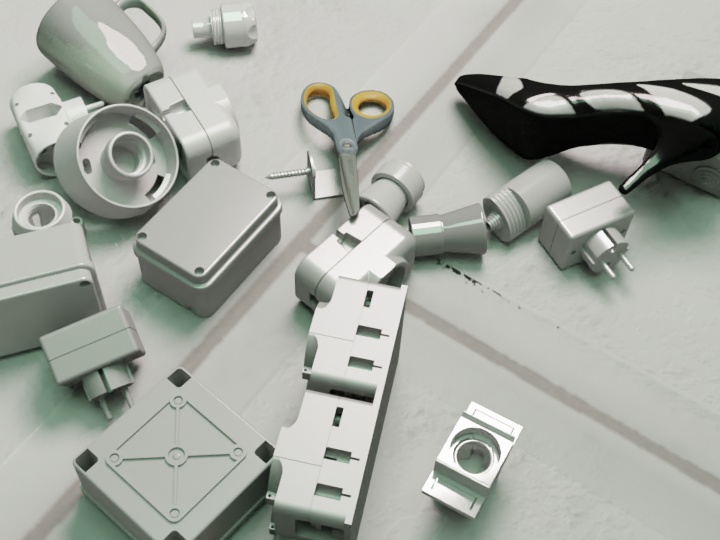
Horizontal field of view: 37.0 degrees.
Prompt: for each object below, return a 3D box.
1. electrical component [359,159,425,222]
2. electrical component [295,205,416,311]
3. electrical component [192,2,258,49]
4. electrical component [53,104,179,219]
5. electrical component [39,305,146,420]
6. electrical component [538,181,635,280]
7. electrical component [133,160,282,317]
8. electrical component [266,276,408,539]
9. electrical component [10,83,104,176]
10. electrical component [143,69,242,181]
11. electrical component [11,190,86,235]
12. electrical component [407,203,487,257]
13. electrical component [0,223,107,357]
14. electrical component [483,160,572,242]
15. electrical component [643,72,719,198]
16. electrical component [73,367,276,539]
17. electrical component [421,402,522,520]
[{"bbox_3d":[0.025,-0.063,0.932,0.045,0.045,0.055,30,59,17],"label":"electrical component"},{"bbox_3d":[0.000,0.000,0.881,0.059,0.053,0.095,37,62,21],"label":"electrical component"},{"bbox_3d":[-0.132,-0.237,1.046,0.062,0.043,0.043,-7,56,-6],"label":"electrical component"},{"bbox_3d":[-0.208,-0.094,0.924,0.099,0.064,0.099,5,80,-31],"label":"electrical component"},{"bbox_3d":[-0.197,0.076,0.823,0.066,0.047,0.076,-23,84,-7],"label":"electrical component"},{"bbox_3d":[0.201,-0.024,0.910,0.066,0.047,0.076,-22,59,-17],"label":"electrical component"},{"bbox_3d":[-0.124,-0.028,0.893,0.078,0.057,0.113,30,59,17],"label":"electrical component"},{"bbox_3d":[-0.016,0.110,0.773,0.060,0.105,0.186,11,56,6],"label":"electrical component"},{"bbox_3d":[-0.265,-0.132,0.968,0.079,0.043,0.077,-21,59,-16],"label":"electrical component"},{"bbox_3d":[-0.147,-0.132,0.966,0.059,0.053,0.095,-25,60,-18],"label":"electrical component"},{"bbox_3d":[-0.261,-0.033,0.892,0.066,0.055,0.048,-38,65,-24],"label":"electrical component"},{"bbox_3d":[0.072,-0.031,0.915,0.065,0.044,0.044,-7,56,-1],"label":"electrical component"},{"bbox_3d":[-0.262,0.018,0.844,0.113,0.078,0.057,-15,54,-12],"label":"electrical component"},{"bbox_3d":[0.140,-0.058,0.933,0.081,0.043,0.043,-33,63,-23],"label":"electrical component"},{"bbox_3d":[0.317,-0.122,0.981,0.100,0.048,0.099,28,59,16],"label":"electrical component"},{"bbox_3d":[-0.129,0.145,0.774,0.109,0.056,0.109,36,61,21],"label":"electrical component"},{"bbox_3d":[0.081,0.143,0.780,0.042,0.063,0.081,26,58,16],"label":"electrical component"}]
